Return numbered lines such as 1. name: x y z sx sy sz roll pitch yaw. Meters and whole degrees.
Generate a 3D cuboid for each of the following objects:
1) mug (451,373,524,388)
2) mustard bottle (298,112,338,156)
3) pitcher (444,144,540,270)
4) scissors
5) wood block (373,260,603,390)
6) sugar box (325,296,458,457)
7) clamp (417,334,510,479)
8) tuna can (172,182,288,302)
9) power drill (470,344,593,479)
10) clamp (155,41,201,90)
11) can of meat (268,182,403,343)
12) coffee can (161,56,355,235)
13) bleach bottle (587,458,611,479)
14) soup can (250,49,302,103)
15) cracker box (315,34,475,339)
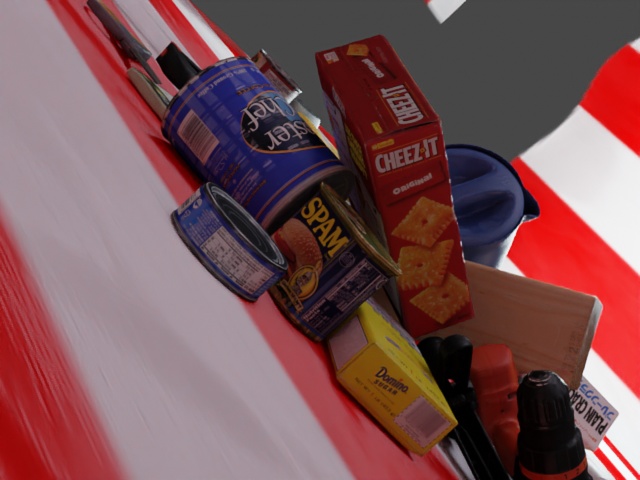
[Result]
1. mug: 0.185 0.171 1.086 0.117 0.093 0.081 18 16 -5
2. mustard bottle: 0.023 -0.068 1.256 0.191 0.058 0.096 40 11 -34
3. pitcher: 0.137 0.011 1.216 0.149 0.144 0.243 44 -24 23
4. scissors: -0.184 -0.189 1.100 0.202 0.016 0.096 49 5 37
5. wood block: 0.162 0.073 1.048 0.206 0.090 0.090 16 -3 21
6. sugar box: 0.048 0.092 0.839 0.093 0.048 0.176 46 9 -15
7. clamp: 0.118 0.145 0.907 0.210 0.036 0.164 -154 -135 -84
8. tuna can: -0.062 0.001 0.744 0.086 0.034 0.086 46 7 -8
9. power drill: 0.170 0.160 0.899 0.188 0.057 0.184 -116 -167 -67
10. clamp: -0.112 -0.140 1.076 0.171 0.039 0.120 44 1 14
11. can of meat: 0.002 0.017 0.823 0.057 0.084 0.102 41 10 -39
12. coffee can: -0.053 -0.071 0.905 0.140 0.103 0.102 49 8 18
13. bleach bottle: 0.276 0.258 1.211 0.102 0.068 0.251 49 3 -16
14. soup can: -0.080 -0.161 1.232 0.068 0.102 0.068 46 8 -8
15. cracker box: 0.067 -0.047 0.931 0.164 0.072 0.213 -114 -173 -52
